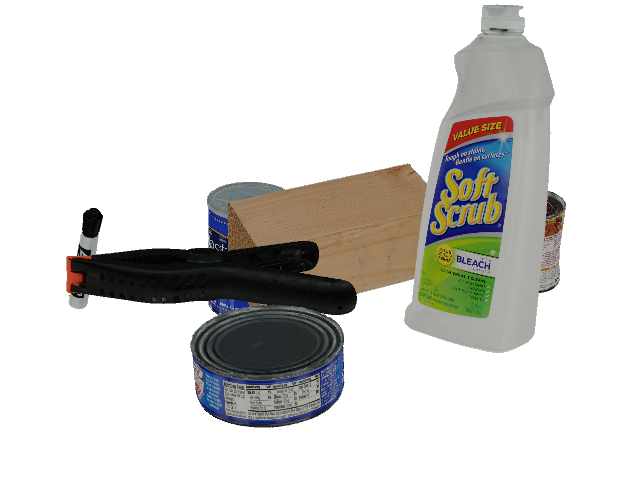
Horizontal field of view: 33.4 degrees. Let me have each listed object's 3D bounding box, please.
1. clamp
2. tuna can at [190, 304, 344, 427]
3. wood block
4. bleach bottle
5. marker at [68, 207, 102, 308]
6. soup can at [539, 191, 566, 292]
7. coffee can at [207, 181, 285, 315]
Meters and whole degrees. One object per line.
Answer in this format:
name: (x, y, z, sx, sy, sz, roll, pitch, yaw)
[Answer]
clamp: (-0.080, 0.027, 0.792, 0.209, 0.036, 0.165, -1, 10, -17)
tuna can: (-0.029, 0.069, 0.600, 0.086, 0.034, 0.086, -2, 22, 1)
wood block: (0.016, -0.002, 1.097, 0.205, 0.090, 0.091, -13, 39, -21)
bleach bottle: (0.121, -0.048, 0.799, 0.103, 0.251, 0.067, 14, 20, 38)
marker: (-0.231, 0.018, 1.051, 0.020, 0.121, 0.020, 12, 36, -9)
soup can: (0.245, 0.001, 1.231, 0.068, 0.102, 0.068, -3, 30, 1)
coffee can: (-0.085, 0.013, 1.289, 0.103, 0.140, 0.103, 2, 26, -1)
